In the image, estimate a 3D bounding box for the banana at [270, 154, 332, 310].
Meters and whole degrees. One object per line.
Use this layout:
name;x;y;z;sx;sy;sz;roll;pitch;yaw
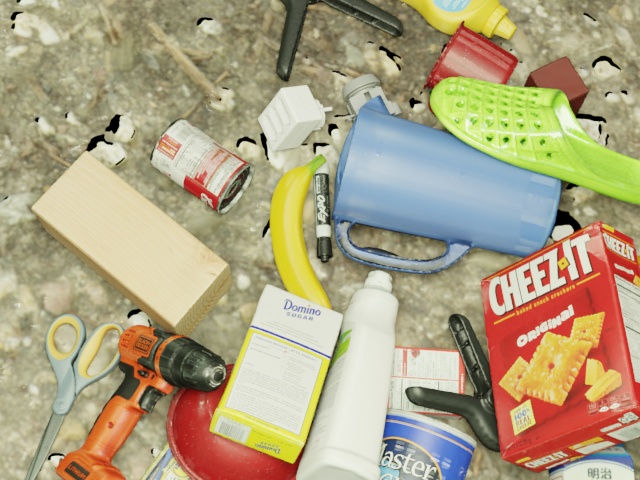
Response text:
banana;-0.024;0.001;1.205;0.070;0.037;0.198;-11;76;31

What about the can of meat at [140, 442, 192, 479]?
can of meat;-0.144;0.267;1.115;0.084;0.057;0.102;34;74;11

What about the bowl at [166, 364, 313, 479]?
bowl;-0.076;0.186;1.111;0.162;0.055;0.162;9;49;-11

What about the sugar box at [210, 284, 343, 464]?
sugar box;-0.042;0.134;1.097;0.093;0.048;0.176;23;43;-2

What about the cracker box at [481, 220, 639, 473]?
cracker box;0.254;0.110;1.093;0.072;0.164;0.213;25;48;-36

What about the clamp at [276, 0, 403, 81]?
clamp;0.000;-0.306;1.314;0.164;0.036;0.210;-16;72;-7

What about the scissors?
scissors;-0.292;0.165;1.166;0.096;0.016;0.201;34;74;11

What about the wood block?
wood block;-0.205;0.008;1.180;0.206;0.090;0.090;38;75;10

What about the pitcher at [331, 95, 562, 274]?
pitcher;0.136;-0.048;1.192;0.243;0.149;0.145;15;37;0

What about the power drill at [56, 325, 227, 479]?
power drill;-0.183;0.181;1.095;0.057;0.185;0.187;37;74;-32

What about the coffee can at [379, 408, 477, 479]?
coffee can;0.092;0.258;1.098;0.103;0.103;0.140;20;73;5

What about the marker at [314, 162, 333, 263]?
marker;0.003;-0.033;1.235;0.020;0.020;0.121;-2;72;-2

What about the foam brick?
foam brick;0.274;-0.170;1.255;0.051;0.078;0.053;-25;74;-8

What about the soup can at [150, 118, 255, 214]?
soup can;-0.135;-0.085;1.223;0.102;0.068;0.068;35;74;10

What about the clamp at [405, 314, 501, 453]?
clamp;0.167;0.175;1.134;0.171;0.039;0.120;49;62;-2

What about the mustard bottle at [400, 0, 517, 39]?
mustard bottle;0.158;-0.305;1.306;0.192;0.058;0.096;36;70;10

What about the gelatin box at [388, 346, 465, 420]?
gelatin box;0.113;0.157;1.170;0.089;0.030;0.073;4;72;-2

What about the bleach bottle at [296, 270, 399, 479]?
bleach bottle;0.042;0.139;1.121;0.068;0.103;0.250;24;57;-12

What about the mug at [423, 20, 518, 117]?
mug;0.173;-0.188;1.254;0.081;0.093;0.117;31;77;3
